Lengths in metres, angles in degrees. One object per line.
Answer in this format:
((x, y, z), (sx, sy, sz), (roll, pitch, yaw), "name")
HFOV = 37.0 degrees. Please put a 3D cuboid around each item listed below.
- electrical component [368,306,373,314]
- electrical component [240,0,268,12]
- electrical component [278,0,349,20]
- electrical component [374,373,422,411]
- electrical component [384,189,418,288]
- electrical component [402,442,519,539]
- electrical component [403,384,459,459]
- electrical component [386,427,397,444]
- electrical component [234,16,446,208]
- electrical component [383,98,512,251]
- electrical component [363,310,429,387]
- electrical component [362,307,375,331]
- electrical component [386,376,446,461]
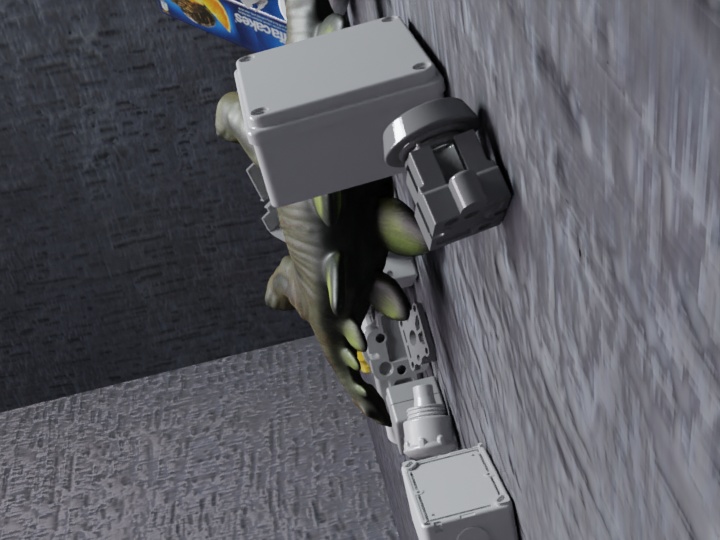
((0.000, 0.000, 1.032), (0.121, 0.063, 0.078), (-84, -4, -82), "electrical component")
((-0.065, -0.250, 0.833), (0.063, 0.078, 0.121), (48, 152, -22), "electrical component")
((-0.044, -0.278, 0.925), (0.073, 0.052, 0.138), (-48, -52, -65), "electrical component")
((0.045, 0.132, 1.121), (0.076, 0.047, 0.065), (-110, 7, -63), "electrical component")
((0.018, -0.029, 0.927), (0.075, 0.047, 0.083), (104, 152, -76), "electrical component")
((0.068, 0.168, 0.744), (0.096, 0.062, 0.061), (-112, 9, -69), "electrical component")
((0.059, 0.131, 0.933), (0.048, 0.048, 0.062), (88, 175, -75), "electrical component")
((0.049, 0.163, 1.213), (0.079, 0.043, 0.077), (-110, 7, -63), "electrical component")
((-0.011, -0.093, 0.619), (0.108, 0.109, 0.056), (-109, 4, -59), "electrical component")
((0.040, -0.046, 0.499), (0.066, 0.048, 0.055), (88, 160, -75), "electrical component")
((0.032, 0.073, 1.022), (0.057, 0.058, 0.078), (-149, 48, -82), "electrical component")
((0.029, 0.065, 1.092), (0.080, 0.051, 0.080), (166, 90, -87), "electrical component")
((0.058, 0.149, 0.982), (0.065, 0.047, 0.076), (81, 175, -53), "electrical component")
